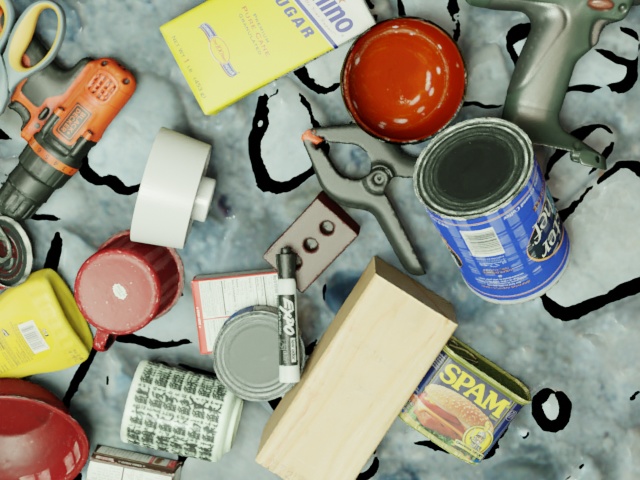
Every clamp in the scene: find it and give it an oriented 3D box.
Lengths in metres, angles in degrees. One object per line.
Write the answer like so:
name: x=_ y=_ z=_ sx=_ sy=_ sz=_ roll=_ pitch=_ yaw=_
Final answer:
clamp: x=0.065 y=-0.062 z=0.987 sx=0.171 sy=0.039 sz=0.120 roll=40 pitch=89 yaw=-4

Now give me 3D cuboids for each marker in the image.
marker: x=-0.029 y=0.067 z=0.960 sx=0.020 sy=0.020 sz=0.121 roll=-2 pitch=89 yaw=5

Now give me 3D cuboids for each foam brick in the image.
foam brick: x=-0.007 y=0.001 z=0.995 sx=0.053 sy=0.051 sz=0.078 roll=42 pitch=100 yaw=-2

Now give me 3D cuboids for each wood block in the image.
wood block: x=0.033 y=0.130 z=0.992 sx=0.090 sy=0.091 sz=0.206 roll=32 pitch=100 yaw=-2

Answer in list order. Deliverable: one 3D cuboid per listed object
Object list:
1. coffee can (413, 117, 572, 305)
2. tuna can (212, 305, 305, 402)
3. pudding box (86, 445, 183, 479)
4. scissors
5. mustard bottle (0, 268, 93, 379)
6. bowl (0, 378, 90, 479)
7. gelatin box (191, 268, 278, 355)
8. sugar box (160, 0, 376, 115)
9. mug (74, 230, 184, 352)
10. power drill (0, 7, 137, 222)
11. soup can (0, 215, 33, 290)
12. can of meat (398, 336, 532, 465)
coffee can: x=0.150 y=-0.023 z=0.918 sx=0.103 sy=0.103 sz=0.140 roll=-27 pitch=139 yaw=8
tuna can: x=-0.056 y=0.104 z=0.993 sx=0.086 sy=0.034 sz=0.086 roll=0 pitch=99 yaw=0
pudding box: x=-0.191 y=0.269 z=1.061 sx=0.090 sy=0.039 sz=0.113 roll=11 pitch=102 yaw=2
scissors: x=-0.304 y=-0.138 z=0.958 sx=0.096 sy=0.016 sz=0.202 roll=36 pitch=96 yaw=-3
mustard bottle: x=-0.325 y=0.104 z=1.034 sx=0.192 sy=0.058 sz=0.096 roll=-22 pitch=112 yaw=8
bowl: x=-0.303 y=0.183 z=1.027 sx=0.162 sy=0.055 sz=0.162 roll=-5 pitch=133 yaw=-5
gelatin box: x=-0.074 y=0.067 z=1.022 sx=0.089 sy=0.030 sz=0.073 roll=-6 pitch=98 yaw=3
sugar box: x=-0.046 y=-0.194 z=0.970 sx=0.176 sy=0.048 sz=0.093 roll=-27 pitch=95 yaw=10
mug: x=-0.186 y=0.052 z=1.003 sx=0.093 sy=0.081 sz=0.117 roll=27 pitch=100 yaw=0
power drill: x=-0.292 y=-0.134 z=0.997 sx=0.187 sy=0.057 sz=0.184 roll=40 pitch=96 yaw=-5
soup can: x=-0.332 y=0.020 z=1.004 sx=0.102 sy=0.068 sz=0.068 roll=-12 pitch=98 yaw=26
can of meat: x=0.132 y=0.151 z=1.005 sx=0.102 sy=0.057 sz=0.084 roll=34 pitch=103 yaw=0
